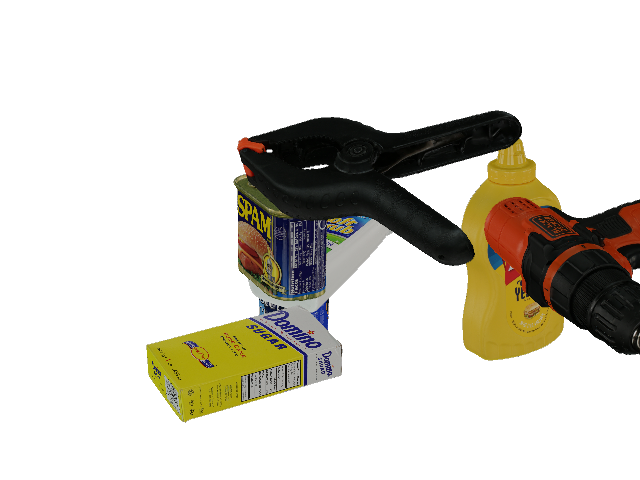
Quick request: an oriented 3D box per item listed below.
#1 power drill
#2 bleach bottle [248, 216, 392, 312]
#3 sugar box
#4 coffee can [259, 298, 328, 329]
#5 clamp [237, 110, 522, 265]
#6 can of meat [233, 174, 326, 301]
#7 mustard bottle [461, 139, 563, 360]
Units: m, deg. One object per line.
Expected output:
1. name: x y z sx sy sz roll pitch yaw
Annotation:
1. power drill: 0.230 0.008 0.732 0.187 0.057 0.185 -10 29 -17
2. bleach bottle: 0.019 -0.005 1.330 0.103 0.068 0.250 16 36 26
3. sugar box: -0.076 0.120 1.073 0.176 0.048 0.093 -16 32 -24
4. coffee can: -0.038 0.089 1.523 0.103 0.140 0.103 1 22 -1
5. clamp: 0.028 -0.033 0.630 0.172 0.039 0.120 -1 38 18
6. can of meat: -0.034 -0.004 0.914 0.057 0.084 0.102 -10 25 -26
7. mustard bottle: 0.168 0.004 0.935 0.096 0.192 0.058 -15 23 -24
